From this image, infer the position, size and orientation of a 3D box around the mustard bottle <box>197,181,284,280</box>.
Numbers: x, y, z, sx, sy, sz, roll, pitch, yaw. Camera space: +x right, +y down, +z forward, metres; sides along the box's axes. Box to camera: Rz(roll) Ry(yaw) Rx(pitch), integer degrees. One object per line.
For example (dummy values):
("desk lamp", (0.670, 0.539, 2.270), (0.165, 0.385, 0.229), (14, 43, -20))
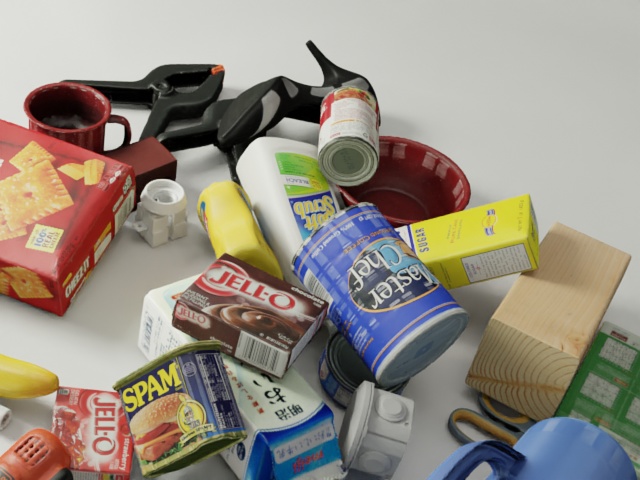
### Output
("mustard bottle", (-0.087, -0.006, 1.086), (0.058, 0.096, 0.192), (-21, 36, -4))

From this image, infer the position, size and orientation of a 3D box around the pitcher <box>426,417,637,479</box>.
("pitcher", (0.158, 0.238, 0.846), (0.145, 0.149, 0.242), (26, 38, 22))

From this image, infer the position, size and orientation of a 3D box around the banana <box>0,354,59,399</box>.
("banana", (-0.315, 0.089, 0.950), (0.198, 0.037, 0.069), (40, 88, 24))

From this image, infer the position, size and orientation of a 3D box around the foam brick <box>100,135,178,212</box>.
("foam brick", (-0.202, -0.070, 1.167), (0.078, 0.053, 0.051), (-27, 54, -36))

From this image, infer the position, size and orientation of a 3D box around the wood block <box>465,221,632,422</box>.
("wood block", (0.233, 0.078, 1.072), (0.091, 0.090, 0.205), (27, 38, 15))

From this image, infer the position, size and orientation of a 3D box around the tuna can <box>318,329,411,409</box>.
("tuna can", (0.042, 0.122, 1.017), (0.086, 0.034, 0.086), (10, 47, -11))

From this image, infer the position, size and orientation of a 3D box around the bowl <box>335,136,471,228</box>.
("bowl", (0.088, -0.051, 1.220), (0.162, 0.055, 0.162), (7, 41, -6))

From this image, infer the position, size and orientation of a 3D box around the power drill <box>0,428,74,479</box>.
("power drill", (-0.212, 0.250, 0.784), (0.188, 0.057, 0.184), (34, 58, 18))

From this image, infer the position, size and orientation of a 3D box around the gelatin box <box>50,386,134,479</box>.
("gelatin box", (-0.194, 0.168, 0.912), (0.073, 0.030, 0.089), (7, 41, -7))

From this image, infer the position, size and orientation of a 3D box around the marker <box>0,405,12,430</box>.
("marker", (-0.324, 0.131, 0.928), (0.121, 0.020, 0.020), (24, 41, 12))

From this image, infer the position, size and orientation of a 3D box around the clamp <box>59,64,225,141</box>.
("clamp", (-0.204, -0.176, 1.299), (0.165, 0.036, 0.209), (34, 45, 21))

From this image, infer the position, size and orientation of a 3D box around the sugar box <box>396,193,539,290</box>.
("sugar box", (0.134, 0.010, 1.095), (0.176, 0.048, 0.093), (-13, 27, 19))

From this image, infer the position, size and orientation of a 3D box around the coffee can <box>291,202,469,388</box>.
("coffee can", (0.054, 0.050, 0.986), (0.102, 0.103, 0.140), (-22, 62, -34))

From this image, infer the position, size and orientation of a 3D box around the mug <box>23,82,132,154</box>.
("mug", (-0.267, -0.115, 1.177), (0.117, 0.082, 0.093), (-3, 43, -17))

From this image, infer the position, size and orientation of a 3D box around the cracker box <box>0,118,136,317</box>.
("cracker box", (-0.314, -0.036, 1.064), (0.214, 0.072, 0.164), (20, 51, 8))

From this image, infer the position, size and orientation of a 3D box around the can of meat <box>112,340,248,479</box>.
("can of meat", (-0.116, 0.142, 0.886), (0.057, 0.102, 0.084), (4, 60, -54))

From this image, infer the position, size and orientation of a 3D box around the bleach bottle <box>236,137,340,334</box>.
("bleach bottle", (-0.007, 0.001, 1.126), (0.102, 0.068, 0.251), (9, 43, -37))

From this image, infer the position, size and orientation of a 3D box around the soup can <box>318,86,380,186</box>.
("soup can", (0.033, -0.115, 1.184), (0.068, 0.069, 0.102), (9, 40, -5))

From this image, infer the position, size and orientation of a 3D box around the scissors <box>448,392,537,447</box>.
("scissors", (0.220, 0.195, 1.004), (0.202, 0.016, 0.096), (21, 41, 9))

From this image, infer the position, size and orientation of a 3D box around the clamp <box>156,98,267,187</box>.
("clamp", (-0.104, -0.115, 1.257), (0.120, 0.039, 0.171), (39, 43, 4))

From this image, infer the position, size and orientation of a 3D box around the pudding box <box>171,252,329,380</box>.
("pudding box", (-0.061, 0.065, 0.942), (0.113, 0.039, 0.089), (27, 35, 11))
